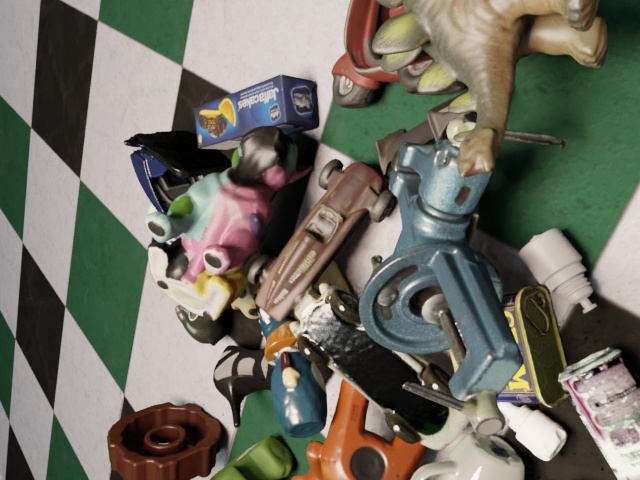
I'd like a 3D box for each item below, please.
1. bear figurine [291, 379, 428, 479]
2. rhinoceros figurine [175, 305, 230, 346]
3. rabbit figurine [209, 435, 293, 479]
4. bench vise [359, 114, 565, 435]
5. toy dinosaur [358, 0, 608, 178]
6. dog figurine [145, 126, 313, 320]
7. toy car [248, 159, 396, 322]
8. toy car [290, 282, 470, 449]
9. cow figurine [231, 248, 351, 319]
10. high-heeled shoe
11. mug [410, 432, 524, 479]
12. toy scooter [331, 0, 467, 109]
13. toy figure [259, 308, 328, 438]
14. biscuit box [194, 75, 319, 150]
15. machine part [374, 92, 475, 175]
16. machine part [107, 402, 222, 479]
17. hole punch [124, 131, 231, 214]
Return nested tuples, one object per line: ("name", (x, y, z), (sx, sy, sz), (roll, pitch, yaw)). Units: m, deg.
("bear figurine", (0.042, 0.254, 0.618), (0.120, 0.132, 0.195), (25, 150, 6))
("rhinoceros figurine", (-0.178, 0.082, 0.785), (0.190, 0.073, 0.112), (94, 154, -45))
("rabbit figurine", (-0.088, 0.393, 0.748), (0.159, 0.121, 0.170), (-44, 79, 32))
("bench vise", (0.104, 0.028, 0.420), (0.241, 0.129, 0.223), (-97, 29, -53))
("toy dinosaur", (0.115, -0.256, 0.427), (0.199, 0.105, 0.471), (-3, 66, 30))
("dog figurine", (-0.097, -0.034, 0.647), (0.109, 0.219, 0.191), (28, 141, 10))
("toy car", (-0.001, -0.002, 0.595), (0.089, 0.053, 0.202), (37, 86, 19))
("toy car", (0.058, 0.124, 0.537), (0.202, 0.056, 0.073), (39, 105, 11))
("cow figurine", (-0.056, 0.056, 0.697), (0.195, 0.085, 0.127), (-24, 81, 45))
("high-heeled shoe", (-0.062, 0.154, 0.746), (0.249, 0.086, 0.145), (-42, 33, 21))
("mug", (0.137, 0.237, 0.513), (0.081, 0.109, 0.107), (-104, 35, -77))
("toy scooter", (0.077, -0.209, 0.540), (0.184, 0.075, 0.135), (7, 98, 50))
("toy figure", (-0.032, 0.137, 0.592), (0.064, 0.058, 0.155), (116, 147, -41))
("biscuit box", (-0.091, -0.166, 0.723), (0.203, 0.059, 0.062), (-3, 93, 46))
("machine part", (0.111, -0.108, 0.523), (0.139, 0.084, 0.039), (-23, 102, 53))
("machine part", (-0.249, 0.329, 0.867), (0.180, 0.179, 0.056), (17, 109, 43))
("hole punch", (-0.216, -0.104, 0.814), (0.116, 0.142, 0.092), (41, 127, 21))
